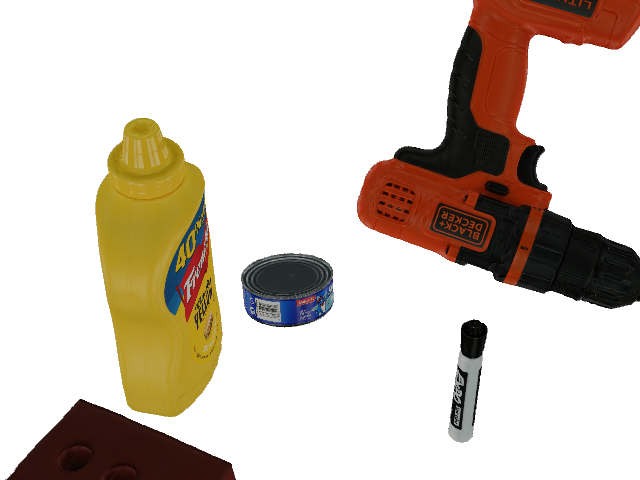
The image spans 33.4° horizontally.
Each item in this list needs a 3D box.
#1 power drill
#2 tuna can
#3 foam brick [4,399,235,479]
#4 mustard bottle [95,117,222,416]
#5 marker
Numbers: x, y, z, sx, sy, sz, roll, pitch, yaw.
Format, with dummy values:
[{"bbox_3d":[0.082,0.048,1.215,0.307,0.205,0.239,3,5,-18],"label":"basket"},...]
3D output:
[{"bbox_3d":[0.133,-0.065,0.651,0.184,0.188,0.057,19,6,6],"label":"power drill"},{"bbox_3d":[-0.030,0.046,0.996,0.086,0.034,0.086,-3,27,1],"label":"tuna can"},{"bbox_3d":[-0.077,0.110,0.426,0.078,0.051,0.052,17,44,23],"label":"foam brick"},{"bbox_3d":[-0.093,0.010,0.620,0.058,0.192,0.096,9,45,10],"label":"mustard bottle"},{"bbox_3d":[0.109,0.104,0.787,0.020,0.121,0.020,0,41,0],"label":"marker"}]
